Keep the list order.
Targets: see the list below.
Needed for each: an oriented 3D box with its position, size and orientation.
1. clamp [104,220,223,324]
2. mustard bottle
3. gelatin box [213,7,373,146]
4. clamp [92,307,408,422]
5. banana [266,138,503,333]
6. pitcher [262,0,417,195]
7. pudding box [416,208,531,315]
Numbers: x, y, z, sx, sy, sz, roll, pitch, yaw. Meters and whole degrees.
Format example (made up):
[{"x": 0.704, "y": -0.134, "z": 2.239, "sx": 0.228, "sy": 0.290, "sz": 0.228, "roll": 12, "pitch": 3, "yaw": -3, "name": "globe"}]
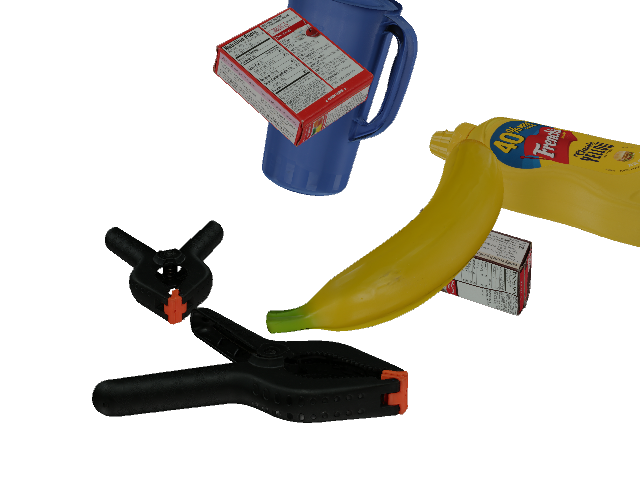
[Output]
[{"x": -0.139, "y": 0.024, "z": 1.048, "sx": 0.120, "sy": 0.039, "sz": 0.172, "roll": -14, "pitch": 33, "yaw": -15, "name": "clamp"}, {"x": 0.167, "y": -0.051, "z": 0.780, "sx": 0.192, "sy": 0.058, "sz": 0.096, "roll": 18, "pitch": 36, "yaw": 30, "name": "mustard bottle"}, {"x": -0.020, "y": -0.117, "z": 0.753, "sx": 0.073, "sy": 0.089, "sz": 0.030, "roll": -37, "pitch": -21, "yaw": -31, "name": "gelatin box"}, {"x": -0.038, "y": 0.092, "z": 0.776, "sx": 0.210, "sy": 0.036, "sz": 0.164, "roll": 3, "pitch": 19, "yaw": 12, "name": "clamp"}, {"x": 0.055, "y": -0.006, "z": 0.570, "sx": 0.070, "sy": 0.037, "sz": 0.197, "roll": 19, "pitch": 41, "yaw": 34, "name": "banana"}, {"x": 0.013, "y": -0.177, "z": 1.261, "sx": 0.145, "sy": 0.243, "sz": 0.149, "roll": 8, "pitch": 23, "yaw": -13, "name": "pitcher"}, {"x": 0.145, "y": 0.021, "z": 1.022, "sx": 0.114, "sy": 0.039, "sz": 0.090, "roll": 17, "pitch": -28, "yaw": 19, "name": "pudding box"}]
